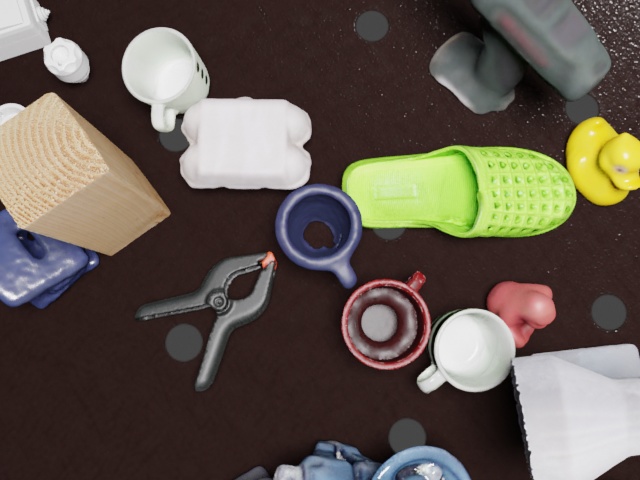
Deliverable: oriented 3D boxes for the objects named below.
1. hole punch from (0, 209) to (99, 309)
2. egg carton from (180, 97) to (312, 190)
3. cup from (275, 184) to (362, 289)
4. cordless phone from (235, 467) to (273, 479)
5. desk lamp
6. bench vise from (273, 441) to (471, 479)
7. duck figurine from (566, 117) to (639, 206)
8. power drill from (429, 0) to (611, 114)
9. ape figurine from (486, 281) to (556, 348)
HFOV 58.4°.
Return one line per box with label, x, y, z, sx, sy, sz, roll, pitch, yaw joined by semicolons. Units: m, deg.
hole punch;-0.319;0.010;0.633;0.101;0.091;0.108;-41;85;-5
egg carton;-0.085;-0.110;0.661;0.150;0.069;0.107;0;83;0
cup;0.006;0.002;0.635;0.092;0.095;0.118;-30;84;-4
cordless phone;-0.090;0.304;0.549;0.147;0.185;0.094;-34;84;-4
desk lamp;0.266;0.160;0.557;0.203;0.213;0.118;-8;83;-1
bench vise;0.061;0.265;0.538;0.207;0.220;0.121;-6;83;-1
duck figurine;0.334;-0.096;0.655;0.077;0.086;0.104;-16;83;-2
power drill;0.184;-0.223;0.608;0.229;0.208;0.076;42;84;5
ape figurine;0.227;0.077;0.629;0.078;0.092;0.076;-36;84;-5
